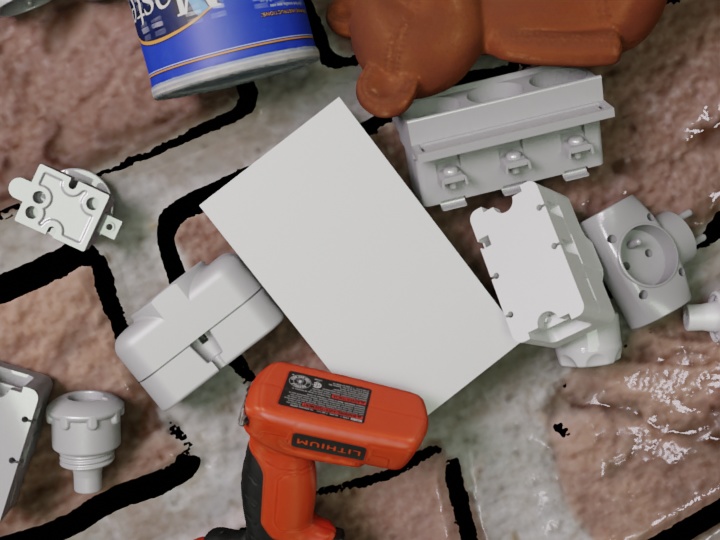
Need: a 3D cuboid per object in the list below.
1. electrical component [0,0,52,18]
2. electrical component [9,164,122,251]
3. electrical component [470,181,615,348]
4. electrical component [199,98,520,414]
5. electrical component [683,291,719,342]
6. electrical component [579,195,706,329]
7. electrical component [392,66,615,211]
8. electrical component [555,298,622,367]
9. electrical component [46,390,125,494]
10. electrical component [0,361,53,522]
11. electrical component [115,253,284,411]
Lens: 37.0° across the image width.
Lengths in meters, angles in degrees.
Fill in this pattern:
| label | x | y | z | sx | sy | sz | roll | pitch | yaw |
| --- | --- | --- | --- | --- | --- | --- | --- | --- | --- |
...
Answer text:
| label | x | y | z | sx | sy | sz | roll | pitch | yaw |
| --- | --- | --- | --- | --- | --- | --- | --- | --- | --- |
| electrical component | -0.235 | -0.190 | 0.652 | 0.079 | 0.043 | 0.077 | -24 | 96 | -3 |
| electrical component | -0.178 | -0.039 | 0.662 | 0.066 | 0.055 | 0.048 | 25 | 92 | -7 |
| electrical component | 0.115 | -0.002 | 0.669 | 0.050 | 0.056 | 0.089 | -29 | 67 | 28 |
| electrical component | 0.000 | 0.000 | 0.679 | 0.105 | 0.060 | 0.186 | -38 | 97 | -1 |
| electrical component | 0.247 | 0.031 | 0.713 | 0.062 | 0.048 | 0.048 | -2 | 94 | 2 |
| electrical component | 0.192 | -0.013 | 0.702 | 0.079 | 0.044 | 0.077 | -28 | 87 | -18 |
| electrical component | 0.089 | -0.085 | 0.678 | 0.121 | 0.078 | 0.063 | -14 | 117 | -4 |
| electrical component | 0.147 | 0.031 | 0.703 | 0.043 | 0.043 | 0.062 | -7 | 93 | -5 |
| electrical component | -0.173 | 0.109 | 0.680 | 0.048 | 0.048 | 0.062 | 0 | 101 | -5 |
| electrical component | -0.230 | 0.105 | 0.668 | 0.050 | 0.056 | 0.089 | 18 | 93 | -6 |
| electrical component | -0.103 | 0.034 | 0.675 | 0.095 | 0.054 | 0.059 | -38 | 97 | -1 |
